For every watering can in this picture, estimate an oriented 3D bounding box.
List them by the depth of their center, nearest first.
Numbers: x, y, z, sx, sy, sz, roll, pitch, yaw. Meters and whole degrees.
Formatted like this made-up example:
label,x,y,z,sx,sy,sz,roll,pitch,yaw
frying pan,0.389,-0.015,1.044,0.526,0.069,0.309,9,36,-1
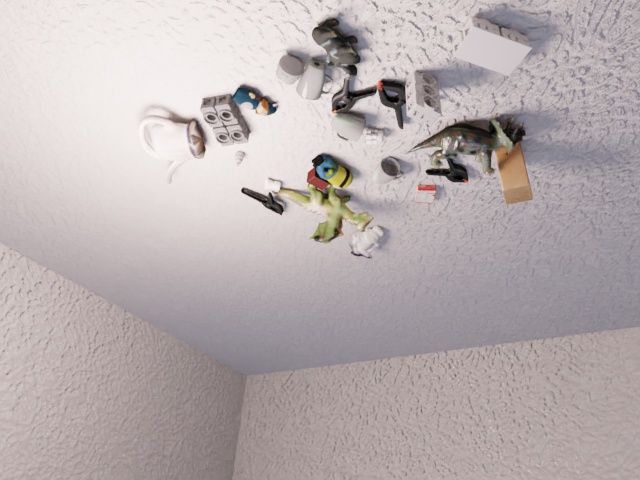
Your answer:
label,x,y,z,sx,sy,sz,roll,pitch,yaw
watering can,-0.523,-0.327,1.879,0.224,0.106,0.340,-1,146,6

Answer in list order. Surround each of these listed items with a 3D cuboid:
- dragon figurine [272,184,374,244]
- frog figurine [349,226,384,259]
label,x,y,z,sx,sy,sz,roll,pitch,yaw
dragon figurine,0.006,-0.103,2.047,0.410,0.248,0.119,-1,150,3
frog figurine,0.209,-0.006,2.323,0.137,0.124,0.157,23,106,-13
